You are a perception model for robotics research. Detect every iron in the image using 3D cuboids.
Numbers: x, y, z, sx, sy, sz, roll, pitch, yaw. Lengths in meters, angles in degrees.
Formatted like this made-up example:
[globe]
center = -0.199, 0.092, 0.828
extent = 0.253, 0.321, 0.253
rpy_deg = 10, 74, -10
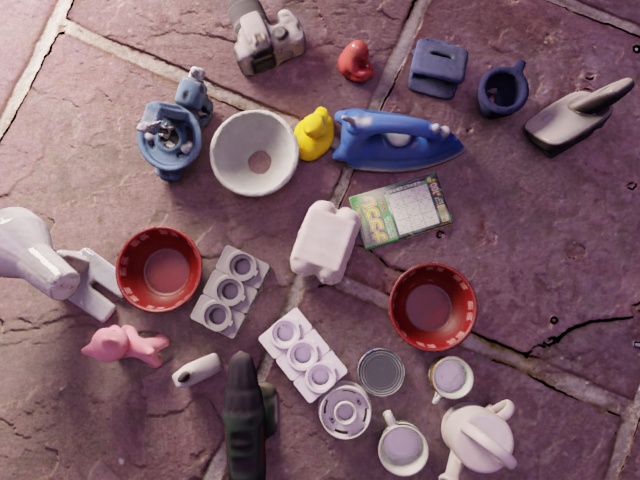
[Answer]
[iron]
center = 0.153, -0.196, 1.057
extent = 0.258, 0.141, 0.119
rpy_deg = 3, 83, 1

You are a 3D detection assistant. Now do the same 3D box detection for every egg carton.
[egg carton]
center = 0.010, 0.004, 1.069
extent = 0.107, 0.069, 0.150
rpy_deg = 18, 83, 3

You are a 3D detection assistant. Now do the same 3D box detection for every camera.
[camera]
center = -0.113, -0.414, 1.109
extent = 0.143, 0.101, 0.137
rpy_deg = -23, 83, -2

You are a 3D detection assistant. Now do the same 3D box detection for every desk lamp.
[desk lamp]
center = -0.459, 0.047, 0.996
extent = 0.203, 0.213, 0.118
rpy_deg = 33, 84, 5

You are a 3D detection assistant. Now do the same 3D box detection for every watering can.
[watering can]
center = 0.268, 0.344, 0.960
extent = 0.101, 0.194, 0.173
rpy_deg = 20, 83, 4

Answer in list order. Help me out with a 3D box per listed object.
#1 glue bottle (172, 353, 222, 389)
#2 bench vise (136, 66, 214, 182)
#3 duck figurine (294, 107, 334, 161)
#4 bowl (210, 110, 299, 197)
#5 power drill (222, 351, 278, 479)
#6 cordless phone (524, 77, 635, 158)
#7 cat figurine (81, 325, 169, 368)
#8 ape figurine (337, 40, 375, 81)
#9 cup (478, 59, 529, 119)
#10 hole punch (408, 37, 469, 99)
[glue bottle]
center = -0.220, 0.231, 0.990
extent = 0.078, 0.173, 0.037
rpy_deg = -28, 83, -3
[bench vise]
center = -0.272, -0.224, 1.026
extent = 0.121, 0.220, 0.207
rpy_deg = 2, 83, 1
[duck figurine]
center = -0.013, -0.206, 1.088
extent = 0.077, 0.086, 0.104
rpy_deg = 30, 84, 4
[bowl]
center = -0.120, -0.157, 1.089
extent = 0.167, 0.075, 0.167
rpy_deg = 0, 83, 1
[power drill]
center = -0.119, 0.298, 0.963
extent = 0.075, 0.208, 0.230
rpy_deg = -3, 83, 1
[cordless phone]
center = 0.469, -0.232, 1.036
extent = 0.147, 0.185, 0.094
rpy_deg = -35, 83, -4
[cat figurine]
center = -0.349, 0.191, 1.025
extent = 0.127, 0.118, 0.067
rpy_deg = 12, 83, 2
[ape figurine]
center = 0.072, -0.352, 1.103
extent = 0.076, 0.092, 0.078
rpy_deg = 4, 83, 1
[cup]
center = 0.345, -0.281, 1.090
extent = 0.091, 0.095, 0.118
rpy_deg = 32, 84, 5
[hole punch]
center = 0.226, -0.339, 1.100
extent = 0.108, 0.091, 0.101
rpy_deg = 14, 83, 3
